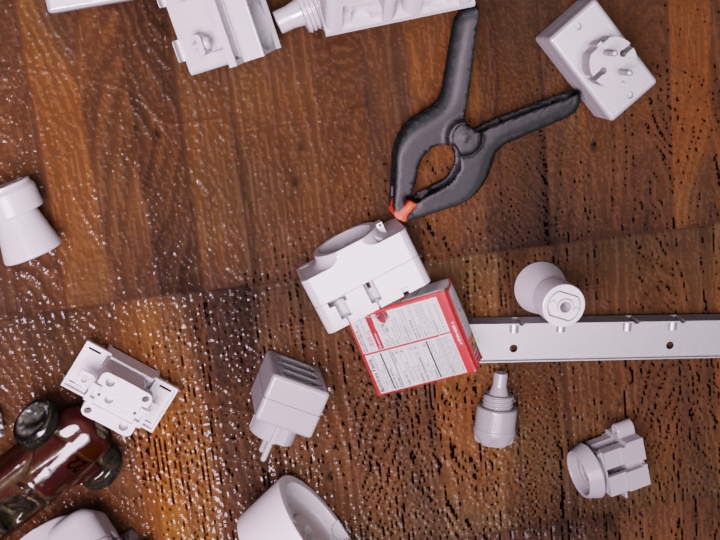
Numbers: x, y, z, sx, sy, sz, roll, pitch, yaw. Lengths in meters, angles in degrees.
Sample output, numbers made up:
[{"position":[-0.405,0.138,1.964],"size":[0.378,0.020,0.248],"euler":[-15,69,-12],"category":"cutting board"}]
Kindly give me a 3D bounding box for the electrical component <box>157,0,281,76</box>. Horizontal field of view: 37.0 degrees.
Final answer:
[{"position":[-0.110,-0.206,0.769],"size":[0.063,0.078,0.121],"euler":[-13,106,17],"category":"electrical component"}]

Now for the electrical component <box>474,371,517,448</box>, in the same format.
[{"position":[0.114,0.115,0.895],"size":[0.035,0.035,0.061],"euler":[3,100,-10],"category":"electrical component"}]

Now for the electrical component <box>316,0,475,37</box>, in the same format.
[{"position":[0.006,-0.265,0.731],"size":[0.105,0.060,0.186],"euler":[-13,74,-6],"category":"electrical component"}]

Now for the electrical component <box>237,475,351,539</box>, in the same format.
[{"position":[-0.053,0.226,0.860],"size":[0.060,0.108,0.108],"euler":[-38,106,8],"category":"electrical component"}]

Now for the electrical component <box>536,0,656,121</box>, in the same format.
[{"position":[0.187,-0.159,0.821],"size":[0.047,0.075,0.083],"euler":[-41,106,2],"category":"electrical component"}]

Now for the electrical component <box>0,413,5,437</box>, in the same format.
[{"position":[-0.309,0.125,0.829],"size":[0.065,0.044,0.044],"euler":[-26,106,-7],"category":"electrical component"}]

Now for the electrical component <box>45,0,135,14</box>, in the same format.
[{"position":[-0.190,-0.208,0.750],"size":[0.066,0.076,0.047],"euler":[-12,105,-6],"category":"electrical component"}]

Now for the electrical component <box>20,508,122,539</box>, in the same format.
[{"position":[-0.231,0.229,0.826],"size":[0.095,0.053,0.059],"euler":[-36,73,-3],"category":"electrical component"}]

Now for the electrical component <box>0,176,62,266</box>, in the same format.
[{"position":[-0.253,-0.037,0.797],"size":[0.045,0.045,0.055],"euler":[-22,105,-3],"category":"electrical component"}]

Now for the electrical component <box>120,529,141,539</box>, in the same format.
[{"position":[-0.203,0.243,0.871],"size":[0.081,0.043,0.043],"euler":[-30,106,-1],"category":"electrical component"}]

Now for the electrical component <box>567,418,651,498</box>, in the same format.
[{"position":[0.211,0.166,0.917],"size":[0.055,0.048,0.066],"euler":[-17,105,-12],"category":"electrical component"}]

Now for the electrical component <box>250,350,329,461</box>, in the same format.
[{"position":[-0.063,0.114,0.851],"size":[0.047,0.065,0.076],"euler":[21,99,-13],"category":"electrical component"}]

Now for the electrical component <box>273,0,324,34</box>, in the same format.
[{"position":[-0.033,-0.196,0.795],"size":[0.062,0.043,0.043],"euler":[-25,105,-1],"category":"electrical component"}]

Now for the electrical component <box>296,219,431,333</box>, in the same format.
[{"position":[0.000,0.000,0.842],"size":[0.089,0.050,0.055],"euler":[-27,106,-2],"category":"electrical component"}]

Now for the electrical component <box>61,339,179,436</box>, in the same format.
[{"position":[-0.186,0.094,0.829],"size":[0.081,0.064,0.042],"euler":[30,98,-14],"category":"electrical component"}]

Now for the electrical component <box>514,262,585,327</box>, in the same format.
[{"position":[0.154,0.021,0.863],"size":[0.044,0.065,0.044],"euler":[-2,103,-8],"category":"electrical component"}]
